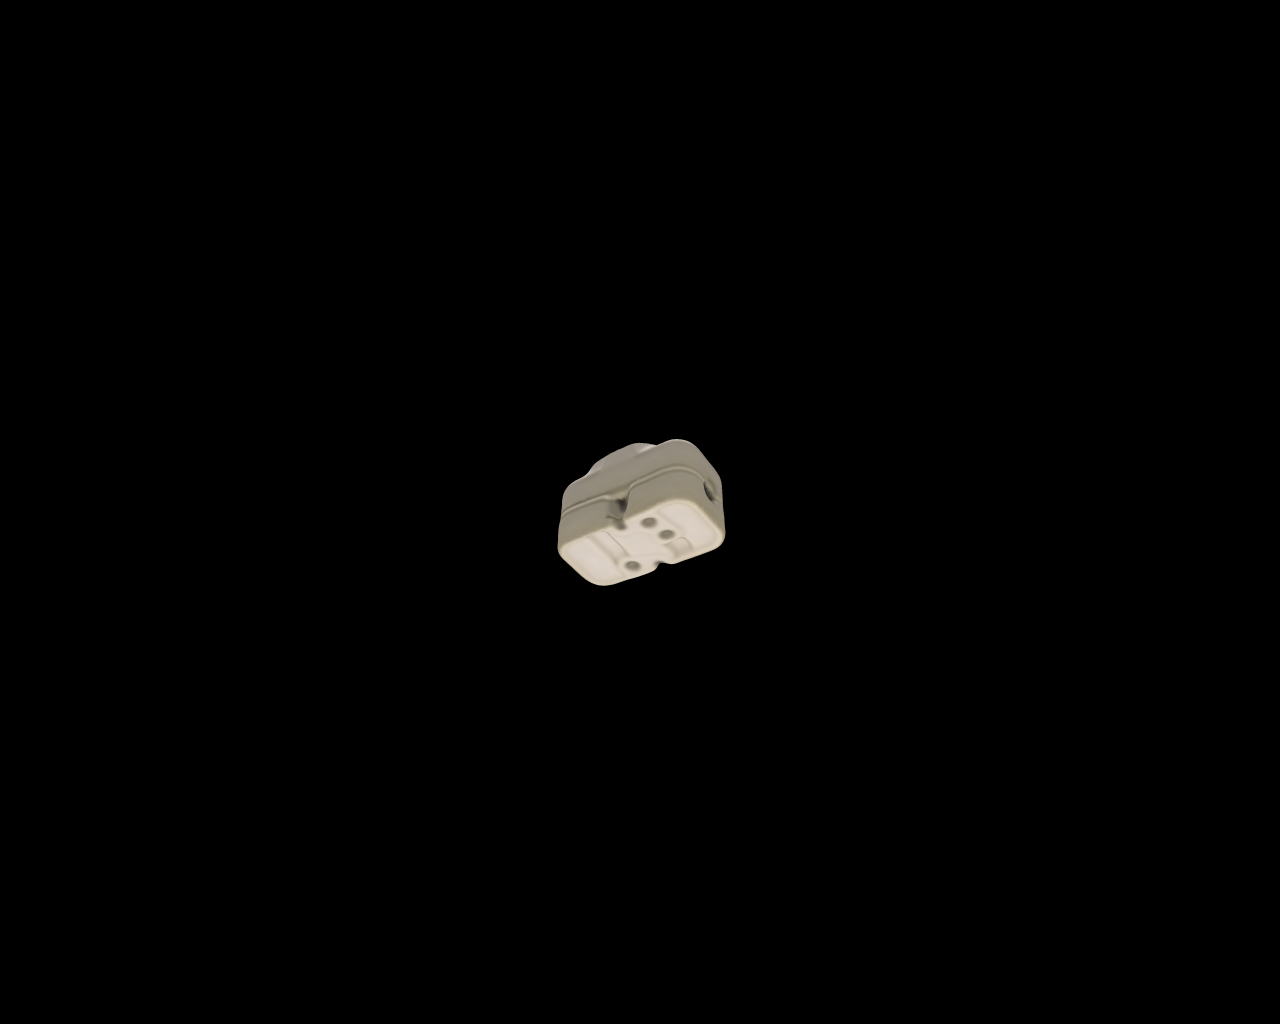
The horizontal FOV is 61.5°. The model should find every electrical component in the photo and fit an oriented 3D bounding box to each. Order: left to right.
[{"bbox_3d":[0.001,-0.003,0.650,0.095,0.059,0.053,-21,-45,24],"label":"electrical component"}]
